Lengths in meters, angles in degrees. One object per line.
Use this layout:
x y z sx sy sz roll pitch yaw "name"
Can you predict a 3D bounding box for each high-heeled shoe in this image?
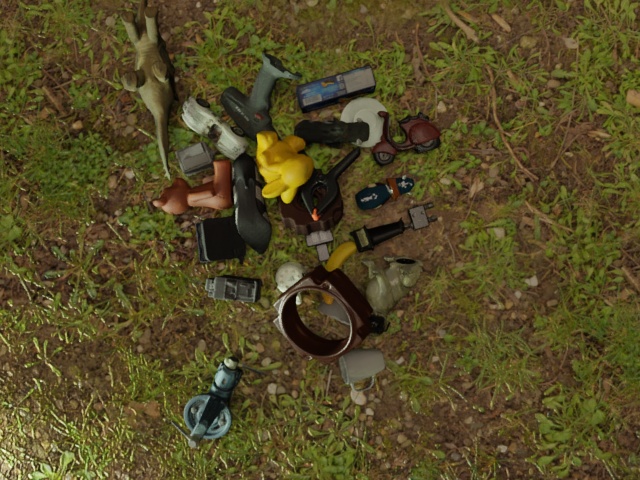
-0.176 -0.094 1.367 0.086 0.145 0.248 -9 128 -6 "high-heeled shoe"

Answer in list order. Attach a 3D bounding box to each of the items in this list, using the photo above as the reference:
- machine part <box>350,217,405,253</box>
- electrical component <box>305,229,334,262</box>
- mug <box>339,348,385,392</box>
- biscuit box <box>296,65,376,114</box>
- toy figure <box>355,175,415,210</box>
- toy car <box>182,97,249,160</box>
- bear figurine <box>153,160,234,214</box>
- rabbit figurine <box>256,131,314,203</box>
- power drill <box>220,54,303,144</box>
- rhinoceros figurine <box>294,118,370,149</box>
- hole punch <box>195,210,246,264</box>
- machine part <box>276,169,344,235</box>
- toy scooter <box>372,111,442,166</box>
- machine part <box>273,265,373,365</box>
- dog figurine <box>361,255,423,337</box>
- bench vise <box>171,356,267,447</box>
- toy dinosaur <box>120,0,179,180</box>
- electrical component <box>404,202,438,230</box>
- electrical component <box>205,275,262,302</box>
0.152 -0.016 1.372 0.139 0.039 0.084 -22 51 -2 "machine part"
-0.003 -0.004 1.382 0.075 0.048 0.119 -10 87 1 "electrical component"
0.111 0.323 1.356 0.107 0.081 0.109 -13 84 -9 "mug"
0.040 -0.387 1.385 0.203 0.063 0.059 -16 89 0 "biscuit box"
0.167 -0.126 1.379 0.154 0.064 0.058 -22 51 -5 "toy figure"
-0.270 -0.285 1.372 0.202 0.056 0.073 39 129 1 "toy car"
-0.314 -0.130 1.356 0.196 0.120 0.132 1 85 6 "bear figurine"
-0.084 -0.171 1.272 0.122 0.173 0.162 15 98 -41 "rabbit figurine"
-0.127 -0.345 1.357 0.232 0.086 0.207 38 120 8 "power drill"
0.031 -0.275 1.356 0.190 0.112 0.073 4 88 10 "rhinoceros figurine"
-0.256 -0.001 1.373 0.116 0.092 0.142 -6 85 -31 "hole punch"
-0.026 -0.098 1.350 0.179 0.056 0.179 -2 64 5 "machine part"
0.212 -0.276 1.372 0.184 0.075 0.135 -17 97 3 "toy scooter"
0.005 0.178 1.261 0.201 0.087 0.201 -39 90 29 "machine part"
0.182 0.145 1.363 0.172 0.121 0.190 -3 107 -5 "dog figurine"
-0.254 0.399 1.287 0.129 0.240 0.223 36 105 -2 "bench vise"
-0.403 -0.389 1.320 0.105 0.198 0.471 -3 88 -1 "toy dinosaur"
0.255 -0.060 1.394 0.094 0.021 0.063 -18 88 1 "electrical component"
-0.216 0.120 1.346 0.134 0.115 0.058 7 86 -1 "electrical component"
